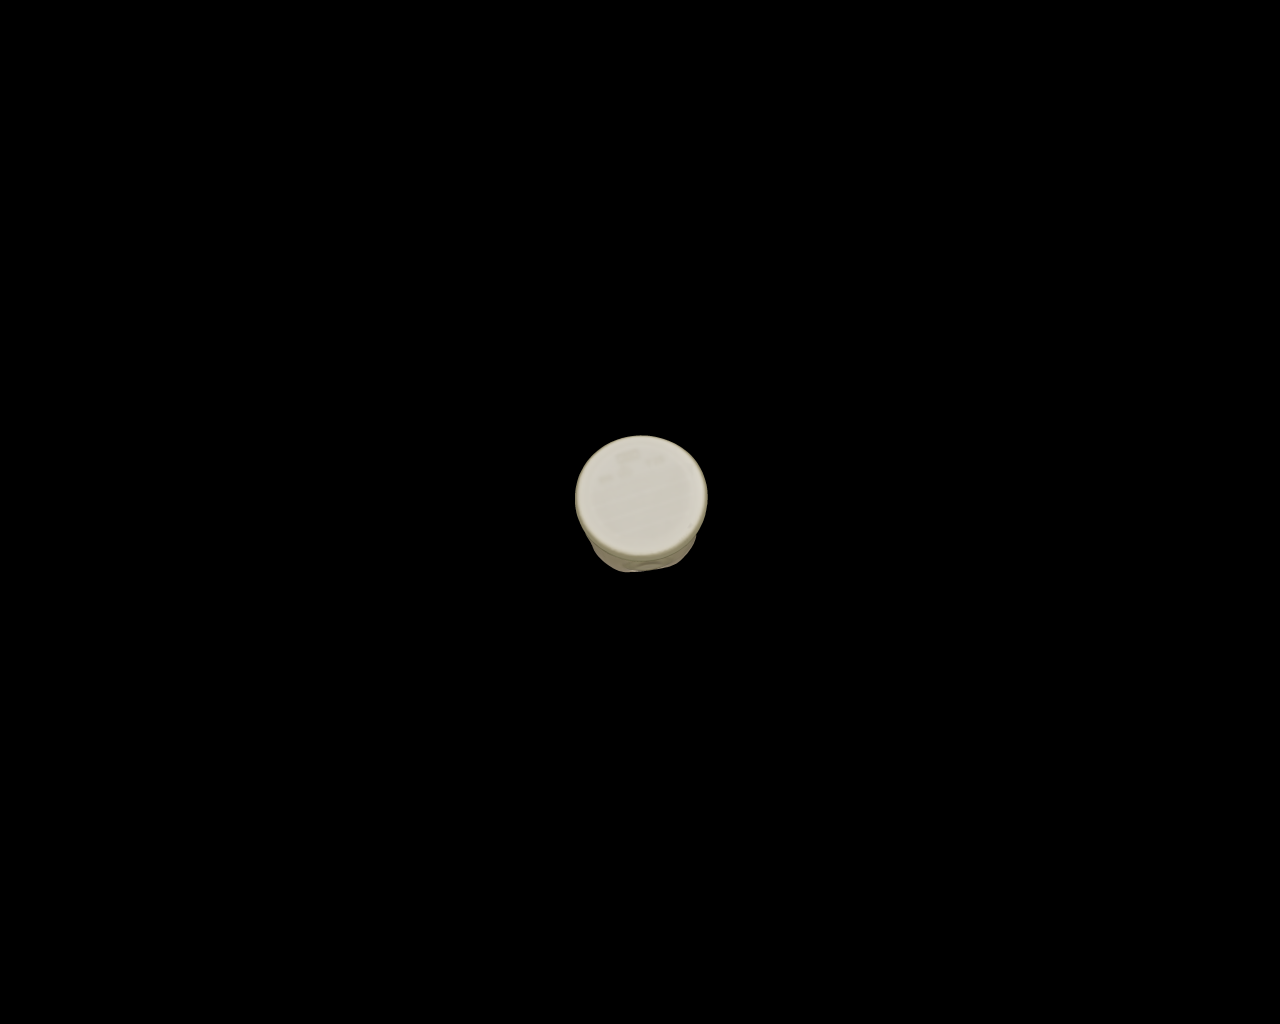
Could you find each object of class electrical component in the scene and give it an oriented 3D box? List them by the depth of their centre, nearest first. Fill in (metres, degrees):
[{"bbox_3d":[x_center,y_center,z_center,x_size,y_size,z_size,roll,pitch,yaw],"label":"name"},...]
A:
[{"bbox_3d":[0.001,-0.003,0.650,0.080,0.080,0.051,0,-20,0],"label":"electrical component"}]
